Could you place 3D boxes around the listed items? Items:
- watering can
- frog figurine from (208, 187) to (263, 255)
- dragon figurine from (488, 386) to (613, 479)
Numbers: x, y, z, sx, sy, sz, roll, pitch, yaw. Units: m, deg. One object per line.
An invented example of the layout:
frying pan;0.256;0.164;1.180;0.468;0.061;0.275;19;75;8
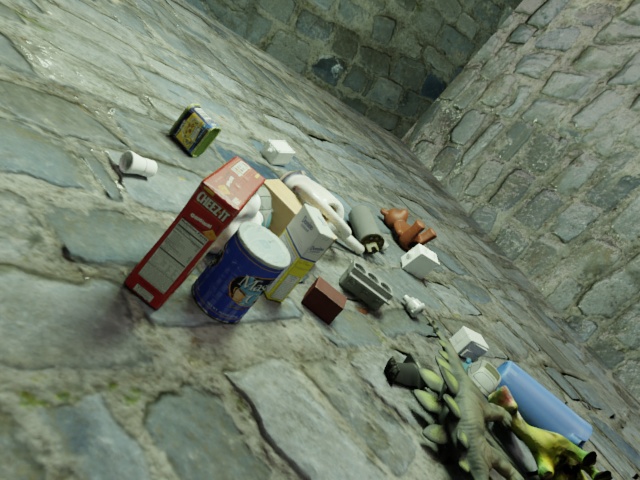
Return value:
watering can;0.004;-0.069;1.379;0.227;0.104;0.342;41;-3;29
frog figurine;-0.148;-0.037;0.982;0.123;0.157;0.139;45;20;5
dragon figurine;0.496;0.459;1.150;0.404;0.122;0.246;50;-3;-30
